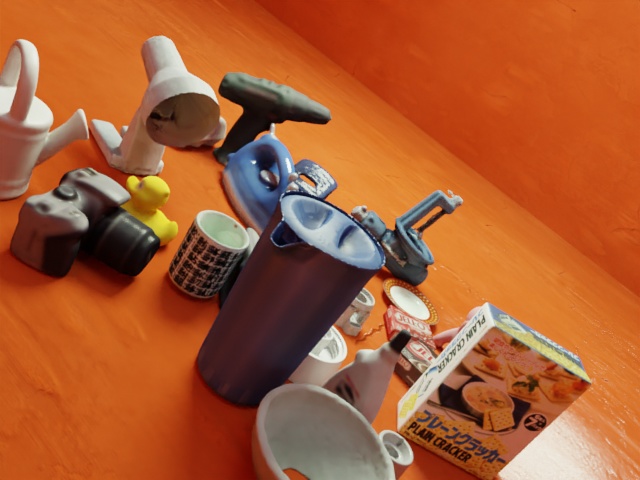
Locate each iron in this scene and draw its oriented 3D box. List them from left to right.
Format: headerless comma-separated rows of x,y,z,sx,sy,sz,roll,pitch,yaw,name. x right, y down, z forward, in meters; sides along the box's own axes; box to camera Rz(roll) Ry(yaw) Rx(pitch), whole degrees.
-0.089,-0.107,1.073,0.119,0.141,0.257,16,29,-36,iron

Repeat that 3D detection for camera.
-0.273,-0.015,0.708,0.137,0.100,0.143,33,23,-2,camera

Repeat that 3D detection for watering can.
-0.383,-0.156,0.717,0.100,0.194,0.173,43,25,20,watering can

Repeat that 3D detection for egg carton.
-0.265,-0.241,1.188,0.107,0.069,0.151,40,24,12,egg carton

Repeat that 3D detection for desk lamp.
-0.273,-0.210,0.939,0.118,0.213,0.202,5,37,-48,desk lamp

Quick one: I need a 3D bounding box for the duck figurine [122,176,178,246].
-0.245,-0.048,0.827,0.104,0.086,0.077,35,23,2,duck figurine

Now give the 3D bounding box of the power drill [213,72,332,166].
-0.120,-0.235,1.191,0.230,0.208,0.075,28,24,-15,power drill

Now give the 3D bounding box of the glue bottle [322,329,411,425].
0.056,0.170,0.693,0.037,0.173,0.078,9,34,-44,glue bottle

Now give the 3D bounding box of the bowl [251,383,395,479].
-0.009,0.238,0.602,0.168,0.074,0.167,28,24,-14,bowl

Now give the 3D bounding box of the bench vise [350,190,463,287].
0.173,-0.022,1.151,0.208,0.219,0.121,20,27,-29,bench vise

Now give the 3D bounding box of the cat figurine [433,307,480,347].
0.288,0.166,1.071,0.128,0.117,0.067,4,37,-49,cat figurine

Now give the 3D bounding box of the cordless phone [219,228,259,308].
-0.065,0.016,0.813,0.094,0.185,0.147,21,27,-28,cordless phone

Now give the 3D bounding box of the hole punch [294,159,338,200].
-0.030,-0.112,1.220,0.108,0.091,0.101,39,24,11,hole punch
